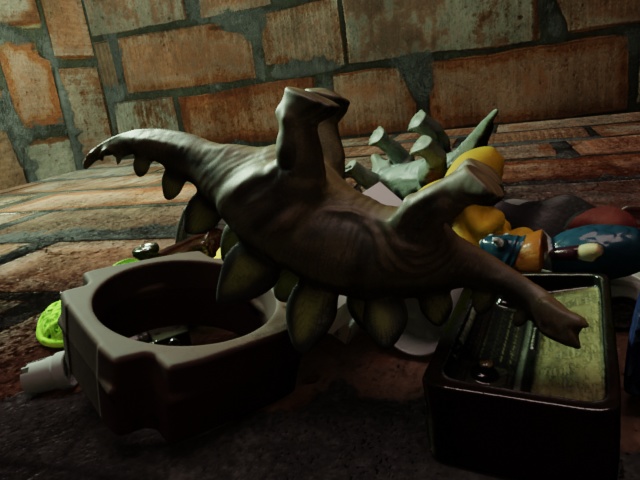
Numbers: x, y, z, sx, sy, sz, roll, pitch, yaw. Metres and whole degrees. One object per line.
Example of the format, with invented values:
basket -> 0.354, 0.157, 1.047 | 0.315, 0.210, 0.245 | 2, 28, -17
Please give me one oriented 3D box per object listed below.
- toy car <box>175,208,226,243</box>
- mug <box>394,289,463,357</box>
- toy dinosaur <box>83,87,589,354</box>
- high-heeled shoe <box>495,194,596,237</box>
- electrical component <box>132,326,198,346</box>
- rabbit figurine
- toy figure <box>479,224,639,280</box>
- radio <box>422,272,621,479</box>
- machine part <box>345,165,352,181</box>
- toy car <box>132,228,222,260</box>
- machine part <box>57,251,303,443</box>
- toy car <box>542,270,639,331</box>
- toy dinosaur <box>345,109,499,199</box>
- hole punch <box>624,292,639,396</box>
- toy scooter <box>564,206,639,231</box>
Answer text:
toy car -> -0.182, -0.013, 0.980 | 0.103, 0.109, 0.161 | 25, 16, 21
mug -> 0.117, 0.058, 0.576 | 0.081, 0.109, 0.107 | 3, 7, 29
toy dinosaur -> -0.021, -0.025, 0.451 | 0.472, 0.198, 0.105 | 29, 18, 21
high-heeled shoe -> 0.343, -0.021, 0.861 | 0.249, 0.086, 0.145 | 24, -10, 22
electrical component -> -0.183, 0.116, 0.647 | 0.094, 0.021, 0.063 | -16, 18, -28
rabbit figurine -> 0.209, -0.044, 0.756 | 0.162, 0.173, 0.122 | -2, 20, 4
toy figure -> 0.245, 0.013, 0.554 | 0.155, 0.064, 0.058 | -4, 60, 27
radio -> 0.174, 0.098, 0.454 | 0.131, 0.073, 0.229 | 1, 18, 26
machine part -> -0.041, -0.065, 0.852 | 0.079, 0.079, 0.243 | 10, 38, 47
toy car -> -0.208, 0.029, 0.836 | 0.053, 0.089, 0.202 | -3, 15, 30
machine part -> -0.130, 0.091, 0.525 | 0.201, 0.087, 0.201 | -10, 27, -41
toy car -> 0.263, 0.056, 0.591 | 0.202, 0.056, 0.073 | 0, 18, 26
toy dinosaur -> 0.178, -0.105, 0.896 | 0.131, 0.192, 0.405 | -60, 26, -13
hole punch -> 0.286, 0.067, 0.421 | 0.116, 0.142, 0.092 | 2, 15, -18
toy scooter -> 0.421, 0.000, 0.690 | 0.184, 0.075, 0.135 | -3, 17, -1
